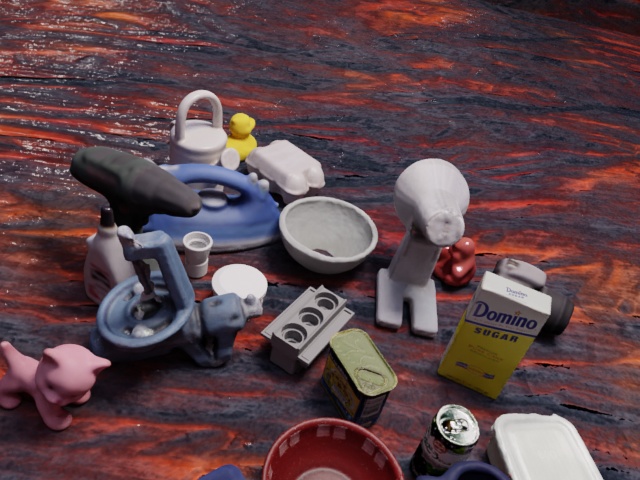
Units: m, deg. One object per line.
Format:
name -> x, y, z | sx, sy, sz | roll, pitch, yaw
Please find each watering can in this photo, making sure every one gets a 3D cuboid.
watering can -> -0.207, -0.168, 1.006 | 0.172, 0.194, 0.101 | 23, 40, 11

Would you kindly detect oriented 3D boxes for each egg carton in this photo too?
egg carton -> -0.066, -0.133, 1.105 | 0.150, 0.069, 0.107 | 36, 44, 25

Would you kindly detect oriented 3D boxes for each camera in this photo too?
camera -> 0.331, 0.101, 0.916 | 0.136, 0.101, 0.143 | 24, 40, 13

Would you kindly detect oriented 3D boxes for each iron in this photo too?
iron -> -0.168, -0.066, 0.936 | 0.259, 0.141, 0.118 | 2, 40, -15

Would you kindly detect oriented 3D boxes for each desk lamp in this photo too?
desk lamp -> 0.165, 0.004, 0.894 | 0.118, 0.213, 0.203 | 11, 39, -3

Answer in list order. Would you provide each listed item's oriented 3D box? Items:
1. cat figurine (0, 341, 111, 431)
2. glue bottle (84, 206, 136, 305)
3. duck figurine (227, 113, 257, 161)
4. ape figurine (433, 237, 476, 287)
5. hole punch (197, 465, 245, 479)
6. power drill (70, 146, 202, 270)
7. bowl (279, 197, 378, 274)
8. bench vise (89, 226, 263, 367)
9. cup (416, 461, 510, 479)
cat figurine -> -0.306, 0.151, 0.651 | 0.127, 0.118, 0.067 | 19, 39, 6
glue bottle -> -0.283, 0.024, 0.767 | 0.078, 0.173, 0.037 | 25, 40, 14
duck figurine -> -0.168, -0.213, 1.159 | 0.077, 0.086, 0.105 | 30, 41, 19
ape figurine -> 0.235, 0.032, 0.978 | 0.076, 0.092, 0.078 | 14, 39, 0
hole punch -> -0.104, 0.293, 0.560 | 0.109, 0.091, 0.100 | -22, 51, -36
power drill -> -0.257, -0.028, 0.810 | 0.229, 0.208, 0.076 | 31, 42, 20
bowl -> 0.009, 0.003, 0.959 | 0.167, 0.075, 0.167 | 9, 39, -7
bench vise -> -0.180, 0.063, 0.714 | 0.208, 0.220, 0.121 | -14, 46, -30
cup -> 0.151, 0.301, 0.625 | 0.117, 0.095, 0.092 | 17, 39, 4
